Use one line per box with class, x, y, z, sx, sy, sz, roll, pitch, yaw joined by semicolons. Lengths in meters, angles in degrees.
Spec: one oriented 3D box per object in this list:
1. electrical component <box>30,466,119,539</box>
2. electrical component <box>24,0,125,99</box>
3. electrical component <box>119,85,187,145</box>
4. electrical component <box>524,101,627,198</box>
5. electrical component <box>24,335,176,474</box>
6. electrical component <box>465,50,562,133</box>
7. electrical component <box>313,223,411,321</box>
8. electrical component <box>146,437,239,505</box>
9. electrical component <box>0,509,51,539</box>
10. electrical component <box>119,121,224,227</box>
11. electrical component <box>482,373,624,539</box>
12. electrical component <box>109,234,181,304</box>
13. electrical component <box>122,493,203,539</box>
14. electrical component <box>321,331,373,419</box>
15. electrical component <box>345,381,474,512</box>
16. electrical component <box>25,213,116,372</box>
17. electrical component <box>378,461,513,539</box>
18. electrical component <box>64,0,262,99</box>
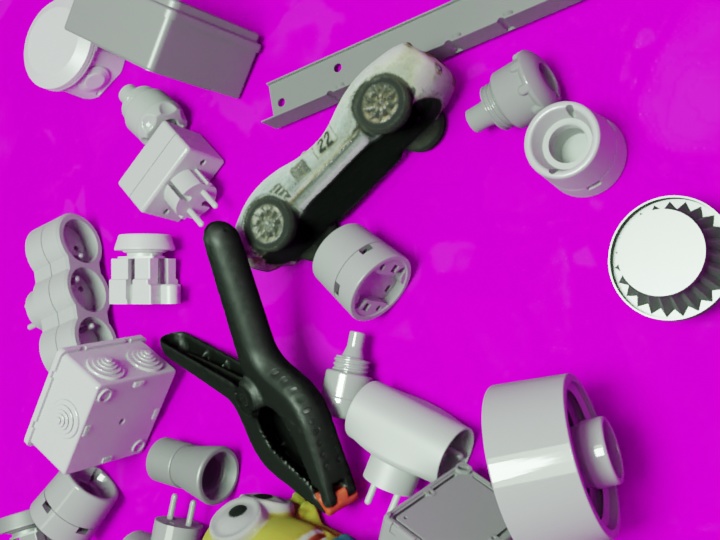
electrical component;-0.227;0.185;0.860;0.055;0.055;0.047;43;101;29
electrical component;-0.248;-0.191;0.935;0.080;0.051;0.080;-5;79;30
electrical component;-0.175;-0.130;0.886;0.062;0.043;0.043;42;104;30
electrical component;0.137;-0.078;0.688;0.055;0.047;0.055;-5;79;30
electrical component;-0.198;0.104;0.828;0.048;0.100;0.099;36;112;26
electrical component;0.100;-0.113;0.718;0.062;0.048;0.048;-28;69;31
electrical component;0.000;0.000;0.754;0.047;0.055;0.055;42;104;33
electrical component;-0.130;0.149;0.815;0.065;0.044;0.044;7;86;37
electrical component;-0.269;0.225;0.884;0.066;0.048;0.055;-22;79;27
electrical component;-0.139;-0.066;0.851;0.065;0.047;0.076;-51;61;14
electrical component;0.121;0.113;0.635;0.060;0.108;0.108;-18;73;21
electrical component;-0.173;-0.001;0.863;0.066;0.048;0.055;-1;89;31
electrical component;-0.140;0.209;0.809;0.077;0.044;0.079;10;87;32
electrical component;-0.007;0.074;0.758;0.035;0.035;0.061;8;84;32
electrical component;0.026;0.126;0.723;0.077;0.043;0.079;24;95;32
electrical component;-0.254;0.028;0.902;0.074;0.052;0.138;-22;71;27
electrical component;0.062;0.171;0.674;0.062;0.096;0.061;31;126;31
electrical component;-0.153;-0.185;0.843;0.109;0.109;0.056;29;101;31
